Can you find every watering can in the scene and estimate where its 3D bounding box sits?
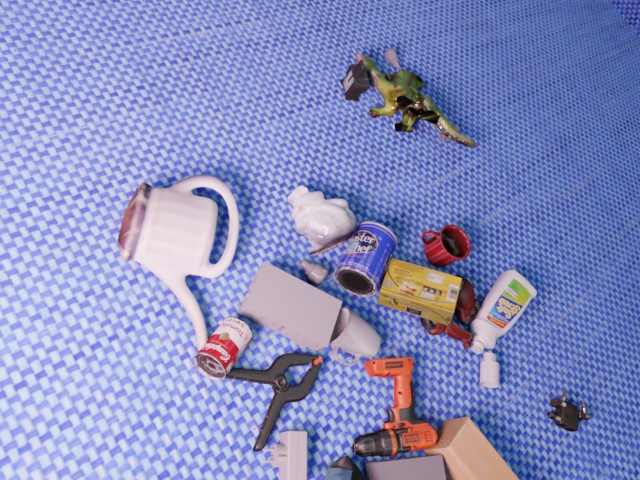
[{"bbox_3d":[-0.277,0.025,0.997,0.224,0.103,0.353,14,70,-19],"label":"watering can"}]

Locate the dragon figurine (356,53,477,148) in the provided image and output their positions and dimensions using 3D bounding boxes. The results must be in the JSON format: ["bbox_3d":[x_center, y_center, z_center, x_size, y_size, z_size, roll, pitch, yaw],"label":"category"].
[{"bbox_3d":[0.274,-0.417,1.491,0.408,0.120,0.249,23,50,-15],"label":"dragon figurine"}]

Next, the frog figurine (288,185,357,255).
[{"bbox_3d":[0.004,-0.059,1.166,0.138,0.122,0.159,-26,91,-14],"label":"frog figurine"}]
